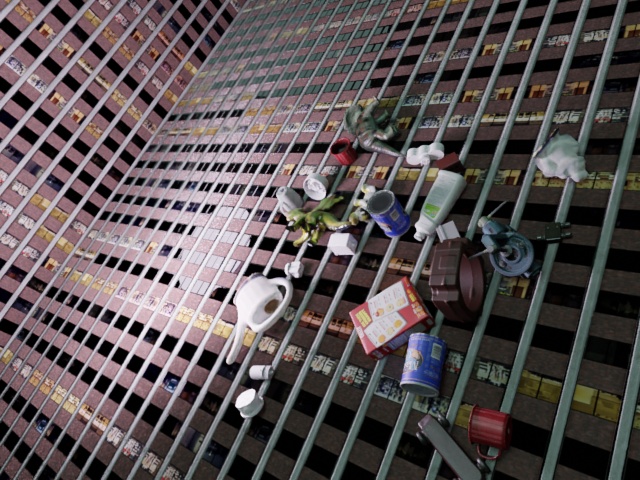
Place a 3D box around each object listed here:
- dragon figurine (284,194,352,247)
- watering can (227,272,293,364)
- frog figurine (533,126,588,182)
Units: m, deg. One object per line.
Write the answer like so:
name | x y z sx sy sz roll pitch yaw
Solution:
dragon figurine | 0.006 -0.097 1.922 0.408 0.120 0.248 -8 39 41
watering can | -0.242 0.256 1.834 0.349 0.102 0.228 -46 41 -4
frog figurine | 0.731 -0.239 1.540 0.160 0.121 0.138 43 76 12
